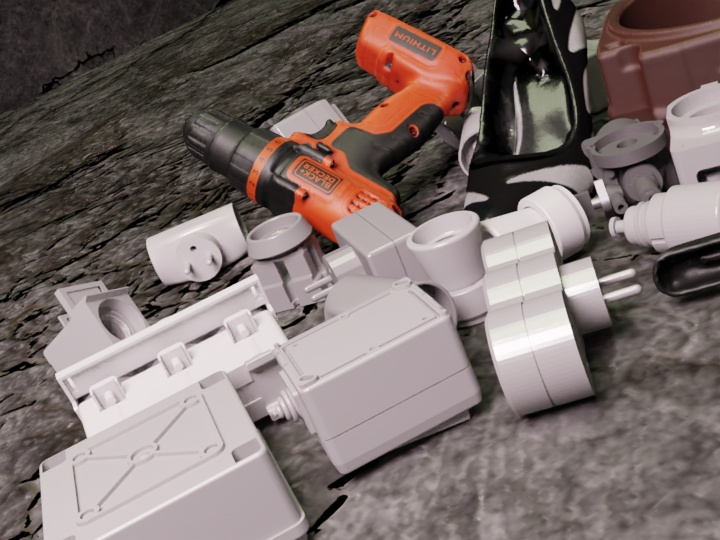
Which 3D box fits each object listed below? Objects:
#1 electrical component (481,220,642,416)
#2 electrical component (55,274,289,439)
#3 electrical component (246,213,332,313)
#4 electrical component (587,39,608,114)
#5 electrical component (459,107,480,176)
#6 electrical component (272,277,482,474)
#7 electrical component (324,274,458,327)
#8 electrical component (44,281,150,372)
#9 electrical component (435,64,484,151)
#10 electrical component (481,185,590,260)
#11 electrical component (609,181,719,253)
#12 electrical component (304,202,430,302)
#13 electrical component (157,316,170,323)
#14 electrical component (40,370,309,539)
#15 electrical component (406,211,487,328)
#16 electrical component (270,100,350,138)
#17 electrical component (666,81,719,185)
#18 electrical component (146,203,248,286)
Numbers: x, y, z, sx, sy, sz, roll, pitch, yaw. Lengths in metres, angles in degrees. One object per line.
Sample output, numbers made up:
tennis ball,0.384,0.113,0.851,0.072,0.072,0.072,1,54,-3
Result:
electrical component,0.105,0.016,0.544,0.074,0.052,0.138,-18,22,13
electrical component,-0.095,0.066,0.603,0.121,0.078,0.063,-27,37,-9
electrical component,-0.049,-0.006,0.750,0.066,0.055,0.048,-15,23,21
electrical component,0.198,-0.171,0.899,0.076,0.047,0.083,-28,22,-12
electrical component,0.101,-0.103,0.842,0.043,0.043,0.081,-17,22,16
electrical component,0.004,0.057,0.537,0.096,0.061,0.062,-27,22,-8
electrical component,0.004,0.038,0.608,0.079,0.043,0.077,-45,22,-20
electrical component,-0.175,0.050,0.723,0.064,0.081,0.042,-44,-15,28
electrical component,0.091,-0.134,0.906,0.055,0.066,0.048,-47,26,-6
electrical component,0.103,-0.020,0.642,0.055,0.045,0.045,-29,22,-14
electrical component,0.175,-0.026,0.589,0.078,0.040,0.040,-4,28,41
electrical component,0.000,0.000,0.695,0.076,0.047,0.083,-26,22,-9
electrical component,-0.112,0.061,0.677,0.044,0.044,0.065,-25,26,-3
electrical component,-0.093,0.110,0.517,0.109,0.056,0.109,-27,21,-9
electrical component,0.057,0.000,0.627,0.045,0.055,0.045,-20,21,8
electrical component,-0.037,-0.086,0.886,0.061,0.061,0.096,-32,-13,-22
electrical component,0.216,-0.076,0.642,0.050,0.055,0.089,-14,23,24
electrical component,-0.130,-0.015,0.870,0.077,0.043,0.079,-23,21,2
